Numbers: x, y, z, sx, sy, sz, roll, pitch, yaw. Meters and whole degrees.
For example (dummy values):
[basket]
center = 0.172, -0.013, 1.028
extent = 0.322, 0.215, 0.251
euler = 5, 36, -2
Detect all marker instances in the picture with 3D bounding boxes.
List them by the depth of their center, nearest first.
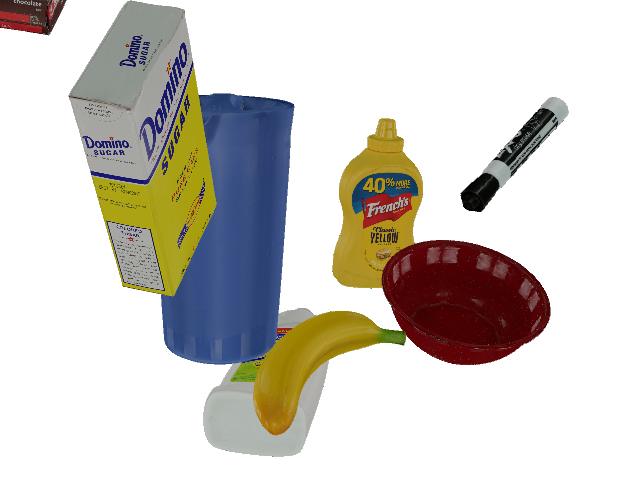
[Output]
[marker]
center = 0.136, -0.060, 0.748
extent = 0.020, 0.020, 0.121
euler = 0, 38, 51

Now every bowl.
[bowl]
center = 0.133, 0.068, 1.017
extent = 0.162, 0.055, 0.162
euler = 7, 35, -5

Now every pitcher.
[pitcher]
center = -0.088, -0.016, 1.004
extent = 0.149, 0.243, 0.145
euler = -4, 16, -20

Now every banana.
[banana]
center = -0.006, 0.094, 0.839
extent = 0.070, 0.037, 0.197
euler = 11, 23, 30

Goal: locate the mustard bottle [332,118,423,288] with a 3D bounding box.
[mustard bottle]
center = 0.068, -0.043, 1.214
extent = 0.096, 0.192, 0.058
euler = -1, 17, -15

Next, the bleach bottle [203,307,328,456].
[bleach bottle]
center = -0.045, 0.131, 1.110
extent = 0.102, 0.068, 0.250
euler = 6, 20, 5

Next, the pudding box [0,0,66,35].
[pudding box]
center = -0.254, -0.214, 0.874
extent = 0.090, 0.039, 0.113
euler = 8, 36, -4

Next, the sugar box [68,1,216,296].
[sugar box]
center = -0.108, -0.054, 0.689
extent = 0.048, 0.093, 0.176
euler = 12, -38, 10
